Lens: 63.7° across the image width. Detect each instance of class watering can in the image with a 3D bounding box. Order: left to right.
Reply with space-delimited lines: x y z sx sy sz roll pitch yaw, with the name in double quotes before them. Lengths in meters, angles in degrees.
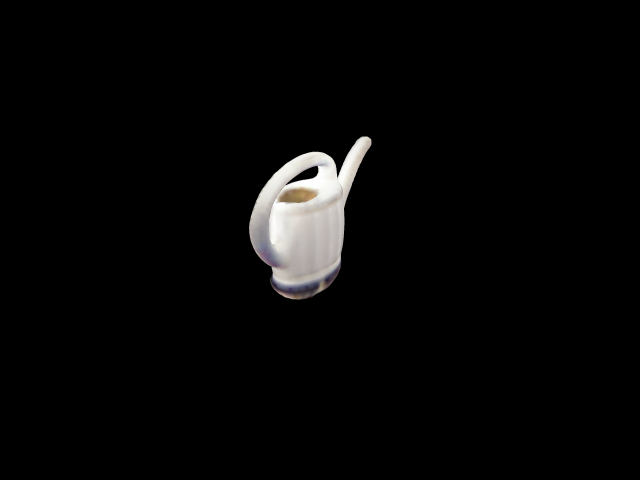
"watering can" 0.003 -0.043 0.850 0.104 0.220 0.353 14 29 29
